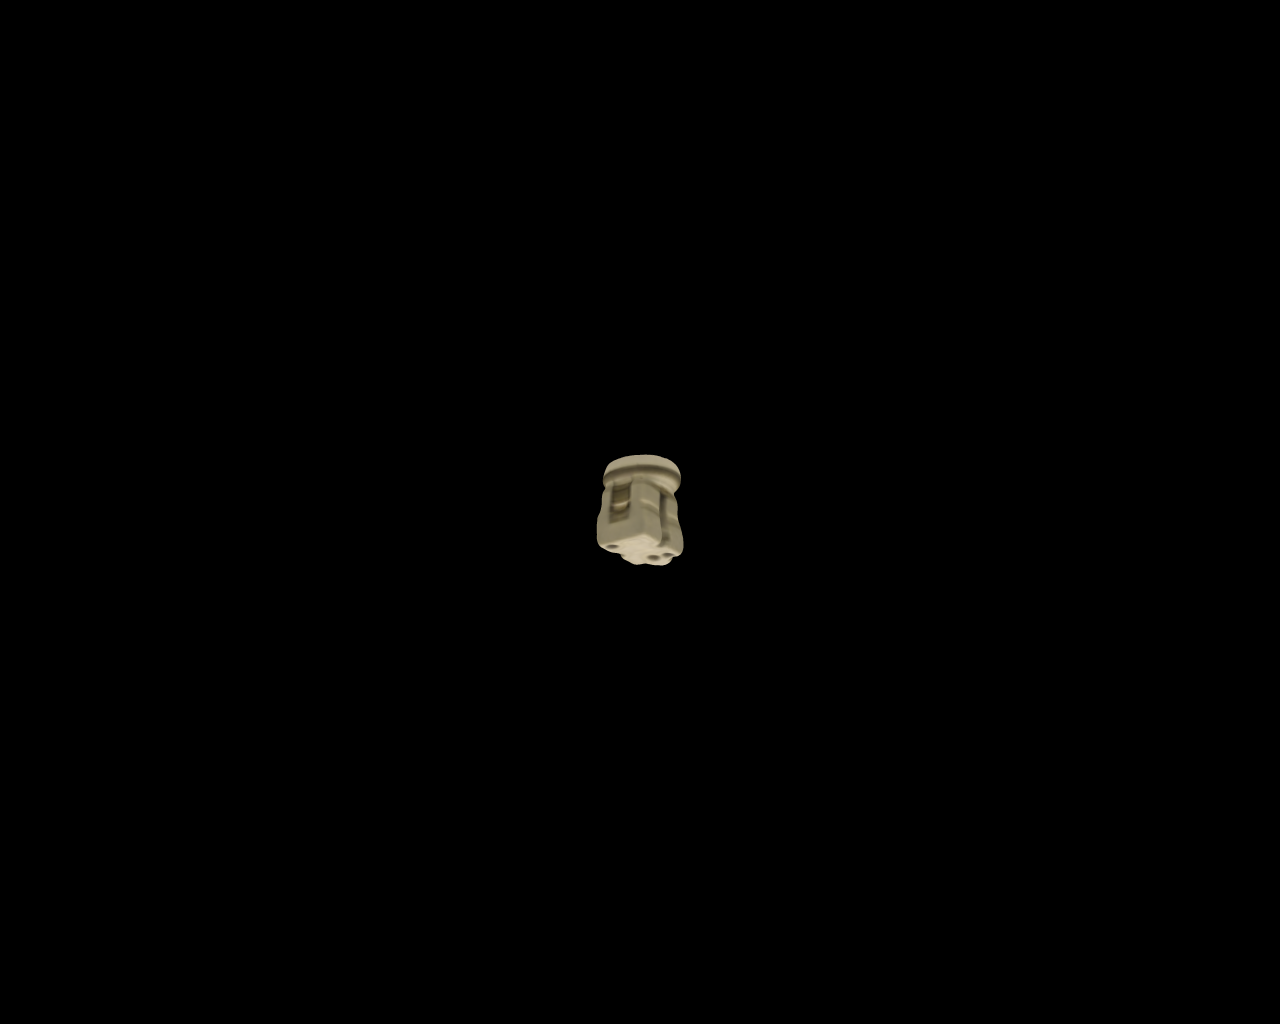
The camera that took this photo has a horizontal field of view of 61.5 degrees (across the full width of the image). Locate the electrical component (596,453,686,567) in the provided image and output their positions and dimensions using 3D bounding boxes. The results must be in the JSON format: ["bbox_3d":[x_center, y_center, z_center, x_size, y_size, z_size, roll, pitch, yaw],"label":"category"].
[{"bbox_3d":[0.001,-0.003,0.650,0.048,0.055,0.066,-13,-26,29],"label":"electrical component"}]
